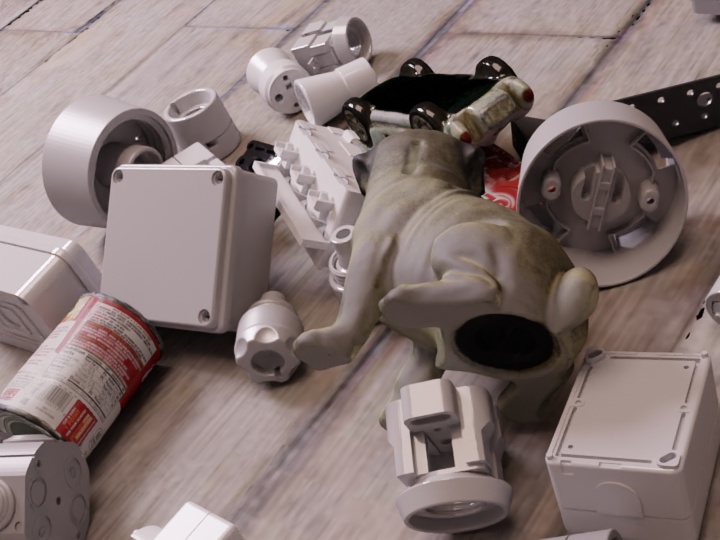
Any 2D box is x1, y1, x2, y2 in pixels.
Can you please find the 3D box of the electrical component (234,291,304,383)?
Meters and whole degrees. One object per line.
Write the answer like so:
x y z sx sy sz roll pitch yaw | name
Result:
-0.057 0.039 0.687 0.043 0.043 0.062 -16 35 11 | electrical component

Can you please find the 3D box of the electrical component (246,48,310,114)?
-0.070 -0.166 0.946 0.045 0.045 0.055 -31 38 -8 | electrical component

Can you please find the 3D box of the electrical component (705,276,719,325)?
0.215 0.003 0.581 0.044 0.044 0.065 16 57 41 | electrical component

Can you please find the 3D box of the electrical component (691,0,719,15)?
0.324 -0.252 0.817 0.089 0.061 0.150 16 52 41 | electrical component

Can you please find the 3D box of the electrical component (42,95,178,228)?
-0.193 -0.083 0.864 0.060 0.108 0.108 14 51 32 | electrical component

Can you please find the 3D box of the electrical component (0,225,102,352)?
-0.239 0.016 0.788 0.113 0.078 0.057 11 52 38 | electrical component

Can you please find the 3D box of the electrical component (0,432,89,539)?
-0.195 0.133 0.618 0.051 0.080 0.080 -5 40 16 | electrical component

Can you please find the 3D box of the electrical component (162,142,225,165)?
-0.124 -0.051 0.826 0.059 0.053 0.095 -34 37 -13 | electrical component

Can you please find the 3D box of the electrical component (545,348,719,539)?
0.136 0.082 0.516 0.062 0.061 0.096 -1 35 30 | electrical component

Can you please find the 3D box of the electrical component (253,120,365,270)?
-0.019 -0.054 0.753 0.079 0.063 0.121 8 26 -27 | electrical component

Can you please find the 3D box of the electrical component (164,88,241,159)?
-0.138 -0.124 0.930 0.055 0.047 0.055 -15 37 12 | electrical component

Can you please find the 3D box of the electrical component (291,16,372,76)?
-0.023 -0.199 0.961 0.055 0.048 0.066 -7 39 34 | electrical component

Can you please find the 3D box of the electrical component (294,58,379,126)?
-0.017 -0.151 0.902 0.065 0.044 0.044 -25 36 -9 | electrical component

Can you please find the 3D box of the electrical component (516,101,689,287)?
0.142 -0.048 0.641 0.099 0.099 0.064 -14 31 14 | electrical component

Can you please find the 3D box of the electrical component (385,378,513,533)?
0.045 0.096 0.537 0.058 0.078 0.057 -13 59 14 | electrical component

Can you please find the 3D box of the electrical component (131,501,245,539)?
-0.102 0.158 0.561 0.077 0.047 0.065 15 52 41 | electrical component

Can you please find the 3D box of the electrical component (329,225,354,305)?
0.000 0.000 0.687 0.043 0.062 0.043 -16 37 12 | electrical component

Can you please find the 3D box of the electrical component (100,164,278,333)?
-0.117 -0.015 0.732 0.109 0.056 0.108 4 88 33 | electrical component

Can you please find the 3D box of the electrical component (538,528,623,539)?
0.091 0.142 0.467 0.047 0.055 0.055 -11 38 23 | electrical component
